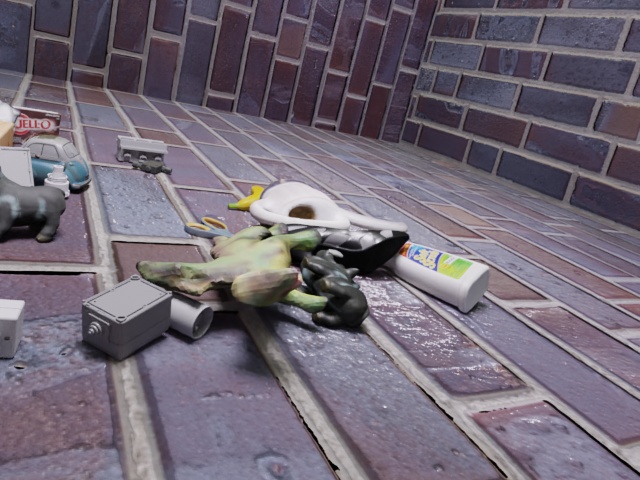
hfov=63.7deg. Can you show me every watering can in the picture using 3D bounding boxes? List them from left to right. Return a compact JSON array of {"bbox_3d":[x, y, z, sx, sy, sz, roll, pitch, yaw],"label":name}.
[{"bbox_3d":[0.003,-0.058,1.144,0.347,0.103,0.227,4,19,-25],"label":"watering can"}]

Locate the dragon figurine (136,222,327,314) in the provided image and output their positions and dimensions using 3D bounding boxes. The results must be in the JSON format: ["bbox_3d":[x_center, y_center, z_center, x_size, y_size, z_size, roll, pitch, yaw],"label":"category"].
[{"bbox_3d":[-0.141,0.030,0.740,0.243,0.122,0.411,4,4,-41],"label":"dragon figurine"}]

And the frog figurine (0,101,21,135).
[{"bbox_3d":[-0.769,-0.260,1.178,0.138,0.120,0.162,-22,34,-5],"label":"frog figurine"}]
